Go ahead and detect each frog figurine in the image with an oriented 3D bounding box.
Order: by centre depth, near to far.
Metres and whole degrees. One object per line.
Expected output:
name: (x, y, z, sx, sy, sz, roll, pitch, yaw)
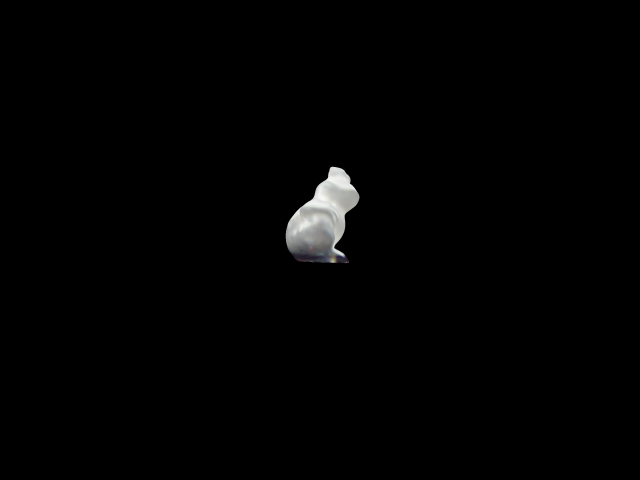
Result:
frog figurine: (0.003, -0.043, 0.850, 0.122, 0.160, 0.137, -1, -2, 16)
